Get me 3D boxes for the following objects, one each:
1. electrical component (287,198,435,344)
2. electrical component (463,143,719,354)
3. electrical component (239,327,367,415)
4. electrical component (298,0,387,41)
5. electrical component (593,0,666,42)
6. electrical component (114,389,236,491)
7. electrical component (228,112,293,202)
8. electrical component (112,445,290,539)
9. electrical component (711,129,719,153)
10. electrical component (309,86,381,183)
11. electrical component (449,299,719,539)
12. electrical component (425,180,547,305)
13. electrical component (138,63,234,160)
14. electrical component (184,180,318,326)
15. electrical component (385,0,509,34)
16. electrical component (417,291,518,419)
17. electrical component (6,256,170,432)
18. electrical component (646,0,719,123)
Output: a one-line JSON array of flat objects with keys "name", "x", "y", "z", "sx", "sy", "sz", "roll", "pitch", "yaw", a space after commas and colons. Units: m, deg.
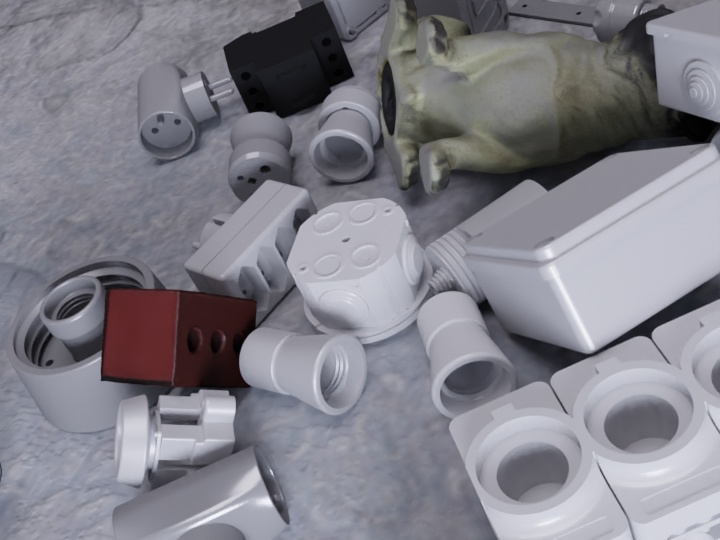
[{"name": "electrical component", "x": 0.000, "y": 0.000, "z": 0.625, "sx": 0.080, "sy": 0.051, "sz": 0.080, "roll": -14, "pitch": 41, "yaw": 12}, {"name": "electrical component", "x": 0.122, "y": -0.012, "z": 0.539, "sx": 0.109, "sy": 0.056, "sz": 0.109, "roll": -30, "pitch": 10, "yaw": -11}, {"name": "electrical component", "x": -0.034, "y": 0.052, "z": 0.594, "sx": 0.065, "sy": 0.044, "sz": 0.044, "roll": 8, "pitch": 49, "yaw": 39}, {"name": "electrical component", "x": -0.006, "y": -0.245, "z": 0.889, "sx": 0.096, "sy": 0.061, "sz": 0.061, "roll": -43, "pitch": 43, "yaw": -20}, {"name": "electrical component", "x": 0.191, "y": -0.167, "z": 0.727, "sx": 0.061, "sy": 0.035, "sz": 0.035, "roll": 15, "pitch": 53, "yaw": 34}, {"name": "electrical component", "x": -0.098, "y": 0.090, "z": 0.563, "sx": 0.055, "sy": 0.066, "sz": 0.048, "roll": 5, "pitch": 37, "yaw": -17}, {"name": "electrical component", "x": -0.069, "y": -0.077, "z": 0.749, "sx": 0.045, "sy": 0.045, "sz": 0.055, "roll": -16, "pitch": 41, "yaw": 10}, {"name": "electrical component", "x": -0.074, "y": 0.133, "z": 0.521, "sx": 0.077, "sy": 0.044, "sz": 0.079, "roll": -24, "pitch": 39, "yaw": 0}, {"name": "electrical component", "x": 0.233, "y": -0.042, "z": 0.542, "sx": 0.099, "sy": 0.064, "sz": 0.099, "roll": -18, "pitch": 27, "yaw": 9}, {"name": "electrical component", "x": -0.008, "y": -0.094, "z": 0.738, "sx": 0.045, "sy": 0.045, "sz": 0.055, "roll": -8, "pitch": 42, "yaw": 19}, {"name": "electrical component", "x": 0.125, "y": 0.080, "z": 0.467, "sx": 0.150, "sy": 0.061, "sz": 0.089, "roll": -24, "pitch": 40, "yaw": 0}, {"name": "electrical component", "x": 0.073, "y": -0.011, "z": 0.607, "sx": 0.081, "sy": 0.043, "sz": 0.043, "roll": -34, "pitch": 41, "yaw": -11}, {"name": "electrical component", "x": -0.136, "y": -0.131, "z": 0.843, "sx": 0.079, "sy": 0.043, "sz": 0.077, "roll": -20, "pitch": 40, "yaw": 5}, {"name": "electrical component", "x": -0.076, "y": -0.015, "z": 0.684, "sx": 0.076, "sy": 0.047, "sz": 0.083, "roll": 17, "pitch": 55, "yaw": 40}, {"name": "electrical component", "x": 0.059, "y": -0.203, "z": 0.771, "sx": 0.057, "sy": 0.113, "sz": 0.078, "roll": 7, "pitch": 49, "yaw": 29}, {"name": "electrical component", "x": 0.052, "y": 0.041, "z": 0.563, "sx": 0.044, "sy": 0.044, "sz": 0.065, "roll": -21, "pitch": 35, "yaw": 4}, {"name": "electrical component", "x": -0.163, "y": 0.038, "z": 0.657, "sx": 0.108, "sy": 0.060, "sz": 0.108, "roll": -14, "pitch": 41, "yaw": 13}, {"name": "electrical component", "x": 0.213, "y": -0.112, "z": 0.561, "sx": 0.100, "sy": 0.048, "sz": 0.100, "roll": -21, "pitch": 27, "yaw": -18}]
